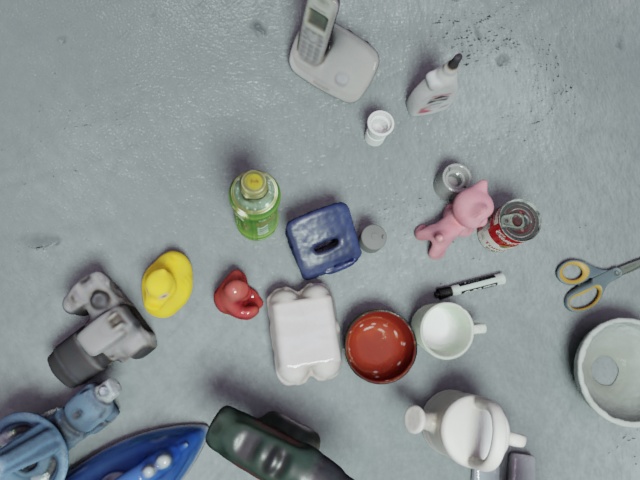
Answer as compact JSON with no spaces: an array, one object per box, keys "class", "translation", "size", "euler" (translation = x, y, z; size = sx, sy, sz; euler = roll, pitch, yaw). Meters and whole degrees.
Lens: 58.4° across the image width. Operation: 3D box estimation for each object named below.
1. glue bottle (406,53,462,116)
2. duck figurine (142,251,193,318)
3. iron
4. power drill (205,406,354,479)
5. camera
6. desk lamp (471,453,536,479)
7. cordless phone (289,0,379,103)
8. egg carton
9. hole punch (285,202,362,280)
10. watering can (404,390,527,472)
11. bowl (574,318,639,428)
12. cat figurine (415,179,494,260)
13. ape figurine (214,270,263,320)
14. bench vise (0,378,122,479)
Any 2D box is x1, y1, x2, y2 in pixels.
[{"class":"glue bottle","translation":[0.195,-0.253,0.924],"size":[0.078,0.173,0.037],"euler":[-17,81,-8]},{"class":"duck figurine","translation":[-0.235,0.064,0.864],"size":[0.077,0.086,0.104],"euler":[19,78,-1]},{"class":"iron","translation":[-0.270,0.336,0.778],"size":[0.258,0.141,0.118],"euler":[-33,83,-11]},{"class":"power drill","translation":[-0.040,0.294,0.775],"size":[0.229,0.208,0.076],"euler":[26,78,0]},{"class":"camera","translation":[-0.333,0.137,0.832],"size":[0.137,0.100,0.143],"euler":[-38,85,-11]},{"class":"desk lamp","translation":[0.279,0.409,0.780],"size":[0.118,0.213,0.203],"euler":[7,78,-4]},{"class":"cordless phone","translation":[0.028,-0.313,0.913],"size":[0.147,0.185,0.094],"euler":[28,78,1]},{"class":"egg carton","translation":[-0.022,0.143,0.877],"size":[0.107,0.069,0.150],"euler":[-8,80,-7]},{"class":"hole punch","translation":[0.008,0.003,0.897],"size":[0.109,0.091,0.101],"euler":[-21,81,-9]},{"class":"watering can","translation":[0.207,0.271,0.810],"size":[0.173,0.194,0.101],"euler":[-9,80,-7]},{"class":"bowl","translation":[0.471,0.209,0.909],"size":[0.167,0.074,0.167],"euler":[1,79,-5]},{"class":"cat figurine","translation":[0.223,-0.034,0.911],"size":[0.128,0.117,0.067],"euler":[-39,84,-11]},{"class":"ape figurine","translation":[-0.125,0.082,0.868],"size":[0.076,0.092,0.078],"euler":[-3,79,-6]},{"class":"bench vise","translation":[-0.368,0.254,0.745],"size":[0.121,0.219,0.207],"euler":[31,78,2]}]
